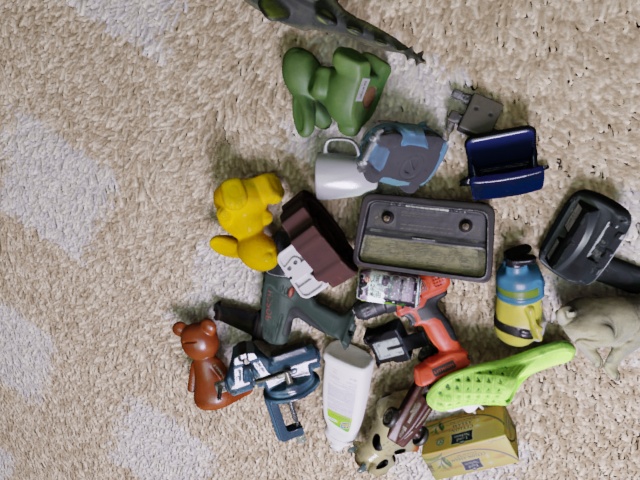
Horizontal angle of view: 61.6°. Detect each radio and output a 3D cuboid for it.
[{"bbox_3d":[0.179,-0.007,0.915,0.230,0.073,0.131,7,92,14],"label":"radio"}]

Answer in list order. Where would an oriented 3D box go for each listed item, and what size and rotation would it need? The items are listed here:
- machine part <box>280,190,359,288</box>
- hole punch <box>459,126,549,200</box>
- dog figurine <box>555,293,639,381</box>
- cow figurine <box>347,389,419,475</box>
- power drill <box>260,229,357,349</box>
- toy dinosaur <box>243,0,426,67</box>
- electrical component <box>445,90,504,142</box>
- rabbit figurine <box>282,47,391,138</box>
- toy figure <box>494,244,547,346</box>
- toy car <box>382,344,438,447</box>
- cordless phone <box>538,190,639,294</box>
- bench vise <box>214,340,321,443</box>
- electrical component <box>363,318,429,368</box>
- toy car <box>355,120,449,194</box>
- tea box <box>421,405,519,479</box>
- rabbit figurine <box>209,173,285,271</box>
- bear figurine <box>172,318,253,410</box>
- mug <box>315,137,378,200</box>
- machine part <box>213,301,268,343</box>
[{"bbox_3d":[-0.002,-0.003,0.934,0.056,0.179,0.179,-34,98,14],"label":"machine part"},{"bbox_3d":[0.288,-0.101,0.836,0.142,0.092,0.115,-11,143,17],"label":"hole punch"},{"bbox_3d":[0.494,0.110,0.853,0.172,0.121,0.190,29,117,-34],"label":"dog figurine"},{"bbox_3d":[0.132,0.393,1.074,0.127,0.086,0.194,1,116,-20],"label":"cow figurine"},{"bbox_3d":[-0.016,0.109,1.034,0.207,0.086,0.231,17,104,5],"label":"power drill"},{"bbox_3d":[-0.046,-0.367,0.796,0.472,0.198,0.105,26,119,8],"label":"toy dinosaur"},{"bbox_3d":[0.249,-0.188,0.862,0.102,0.045,0.078,19,86,6],"label":"electrical component"},{"bbox_3d":[0.011,-0.252,0.888,0.170,0.121,0.159,30,125,24],"label":"rabbit figurine"},{"bbox_3d":[0.340,0.098,0.923,0.089,0.082,0.180,3,120,36],"label":"toy figure"},{"bbox_3d":[0.195,0.290,1.002,0.089,0.053,0.202,37,76,-14],"label":"toy car"},{"bbox_3d":[0.466,0.014,0.863,0.184,0.089,0.146,19,115,-3],"label":"cordless phone"},{"bbox_3d":[-0.091,0.315,1.091,0.224,0.129,0.240,-20,104,-17],"label":"bench vise"},{"bbox_3d":[0.150,0.193,1.034,0.119,0.048,0.074,-25,102,23],"label":"electrical component"},{"bbox_3d":[0.119,-0.147,0.878,0.103,0.161,0.109,56,132,42],"label":"toy car"},{"bbox_3d":[0.289,0.389,1.040,0.170,0.098,0.068,-24,102,22],"label":"tea box"},{"bbox_3d":[-0.137,-0.019,0.986,0.162,0.122,0.173,-27,85,42],"label":"rabbit figurine"},{"bbox_3d":[-0.236,0.258,1.157,0.120,0.132,0.195,-14,88,20],"label":"bear figurine"},{"bbox_3d":[0.048,-0.123,0.932,0.107,0.081,0.109,2,105,4],"label":"mug"},{"bbox_3d":[-0.159,0.168,1.125,0.139,0.039,0.084,20,120,7],"label":"machine part"}]
